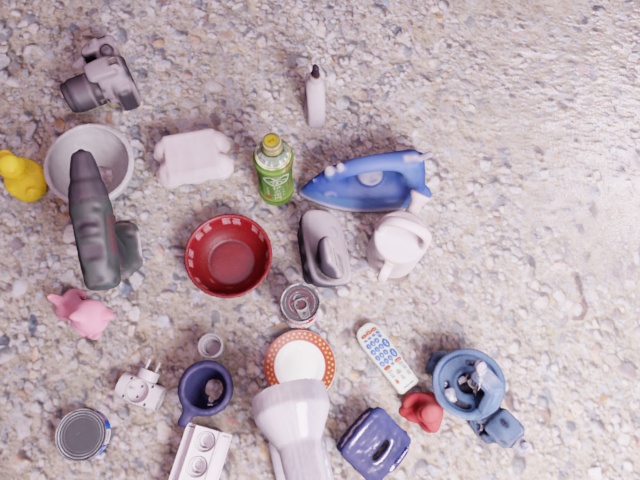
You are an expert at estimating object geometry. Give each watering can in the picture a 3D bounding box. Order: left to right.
[{"bbox_3d":[0.144,-0.008,1.027,0.101,0.194,0.173,4,73,-1],"label":"watering can"}]

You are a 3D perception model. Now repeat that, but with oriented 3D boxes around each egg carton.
[{"bbox_3d":[-0.246,-0.158,1.118,0.150,0.069,0.107,-12,74,-6],"label":"egg carton"}]

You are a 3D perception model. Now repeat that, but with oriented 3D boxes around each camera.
[{"bbox_3d":[-0.448,-0.324,1.141,0.137,0.101,0.143,-25,76,-9],"label":"camera"}]

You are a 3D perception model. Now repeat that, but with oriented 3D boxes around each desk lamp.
[{"bbox_3d":[-0.030,0.330,0.909,0.118,0.213,0.203,-13,74,-6],"label":"desk lamp"}]

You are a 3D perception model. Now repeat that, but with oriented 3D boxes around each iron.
[{"bbox_3d":[0.087,-0.124,1.086,0.258,0.141,0.118,-7,74,-5],"label":"iron"}]

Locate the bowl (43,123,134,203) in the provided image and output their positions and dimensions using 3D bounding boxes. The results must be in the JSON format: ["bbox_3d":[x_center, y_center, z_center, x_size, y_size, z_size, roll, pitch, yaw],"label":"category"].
[{"bbox_3d":[-0.431,-0.133,1.099,0.167,0.075,0.167,1,73,-2],"label":"bowl"}]

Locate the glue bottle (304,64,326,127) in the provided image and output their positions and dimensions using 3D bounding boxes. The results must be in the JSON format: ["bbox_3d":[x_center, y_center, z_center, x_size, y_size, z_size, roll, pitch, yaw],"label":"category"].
[{"bbox_3d":[-0.011,-0.290,1.114,0.037,0.173,0.078,-11,74,-6],"label":"glue bottle"}]

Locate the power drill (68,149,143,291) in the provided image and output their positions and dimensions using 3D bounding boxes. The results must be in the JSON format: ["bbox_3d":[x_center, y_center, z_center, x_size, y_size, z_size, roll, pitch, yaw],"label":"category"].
[{"bbox_3d":[-0.375,-0.016,0.997,0.075,0.208,0.229,-12,74,-6],"label":"power drill"}]

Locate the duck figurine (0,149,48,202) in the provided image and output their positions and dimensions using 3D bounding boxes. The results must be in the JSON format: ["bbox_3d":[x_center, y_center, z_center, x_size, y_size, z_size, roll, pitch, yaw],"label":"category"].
[{"bbox_3d":[-0.571,-0.126,1.084,0.077,0.086,0.104,-36,78,-12],"label":"duck figurine"}]

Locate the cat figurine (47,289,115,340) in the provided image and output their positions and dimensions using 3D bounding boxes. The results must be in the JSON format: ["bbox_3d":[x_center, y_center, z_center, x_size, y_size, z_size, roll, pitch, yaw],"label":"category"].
[{"bbox_3d":[-0.416,0.127,1.000,0.127,0.118,0.067,28,74,6],"label":"cat figurine"}]

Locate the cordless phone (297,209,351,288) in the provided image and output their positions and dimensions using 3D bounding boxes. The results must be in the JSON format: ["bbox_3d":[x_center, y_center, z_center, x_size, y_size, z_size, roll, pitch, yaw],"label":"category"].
[{"bbox_3d":[0.009,0.004,1.022,0.094,0.185,0.147,-13,74,-6],"label":"cordless phone"}]

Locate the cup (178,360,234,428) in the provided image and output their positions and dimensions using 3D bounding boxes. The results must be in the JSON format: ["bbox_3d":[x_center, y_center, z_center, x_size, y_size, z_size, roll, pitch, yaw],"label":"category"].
[{"bbox_3d":[-0.197,0.268,0.981,0.091,0.095,0.118,31,75,7],"label":"cup"}]

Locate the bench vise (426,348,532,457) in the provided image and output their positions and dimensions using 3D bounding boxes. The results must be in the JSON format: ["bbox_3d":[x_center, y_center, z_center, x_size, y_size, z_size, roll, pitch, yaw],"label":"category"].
[{"bbox_3d":[0.281,0.255,0.942,0.207,0.220,0.121,31,75,7],"label":"bench vise"}]

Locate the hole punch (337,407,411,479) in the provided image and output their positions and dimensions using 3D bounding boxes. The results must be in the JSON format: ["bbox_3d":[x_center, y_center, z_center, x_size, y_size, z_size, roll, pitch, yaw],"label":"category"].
[{"bbox_3d":[0.096,0.348,0.973,0.101,0.091,0.109,41,76,9],"label":"hole punch"}]

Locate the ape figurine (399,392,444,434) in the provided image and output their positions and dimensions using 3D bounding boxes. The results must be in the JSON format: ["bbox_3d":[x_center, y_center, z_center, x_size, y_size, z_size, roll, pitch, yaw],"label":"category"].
[{"bbox_3d":[0.184,0.298,0.992,0.076,0.092,0.078,-23,76,-9],"label":"ape figurine"}]
